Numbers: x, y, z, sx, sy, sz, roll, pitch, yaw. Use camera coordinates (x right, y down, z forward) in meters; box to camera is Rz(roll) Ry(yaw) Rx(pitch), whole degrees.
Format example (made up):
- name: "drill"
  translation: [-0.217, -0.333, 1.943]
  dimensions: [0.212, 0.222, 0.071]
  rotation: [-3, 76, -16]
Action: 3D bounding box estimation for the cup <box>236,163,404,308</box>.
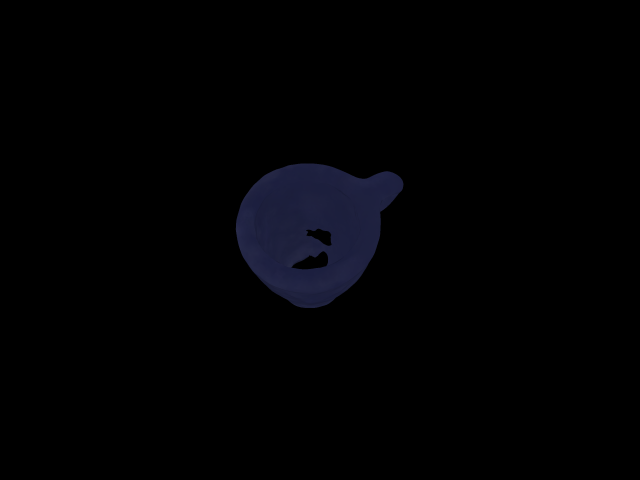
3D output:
- name: "cup"
  translation: [0.004, 0.001, 0.400]
  dimensions: [0.118, 0.095, 0.091]
  rotation: [-30, 67, -14]
